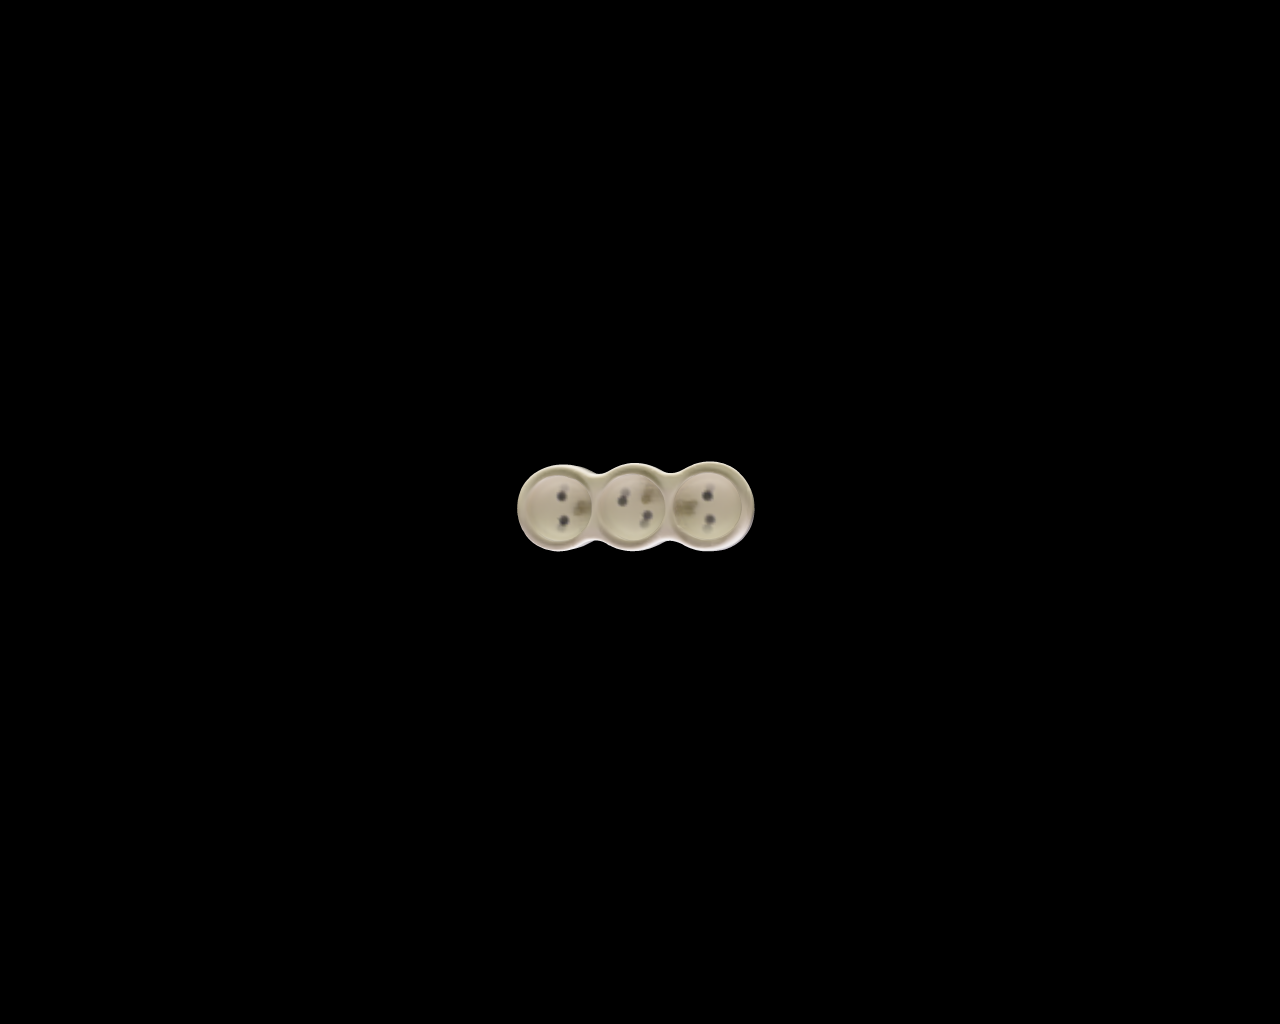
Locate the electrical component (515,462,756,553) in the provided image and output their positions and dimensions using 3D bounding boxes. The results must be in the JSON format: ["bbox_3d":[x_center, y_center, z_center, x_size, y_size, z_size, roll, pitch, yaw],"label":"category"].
[{"bbox_3d":[0.001,-0.003,0.650,0.138,0.052,0.074,0,0,9],"label":"electrical component"}]
